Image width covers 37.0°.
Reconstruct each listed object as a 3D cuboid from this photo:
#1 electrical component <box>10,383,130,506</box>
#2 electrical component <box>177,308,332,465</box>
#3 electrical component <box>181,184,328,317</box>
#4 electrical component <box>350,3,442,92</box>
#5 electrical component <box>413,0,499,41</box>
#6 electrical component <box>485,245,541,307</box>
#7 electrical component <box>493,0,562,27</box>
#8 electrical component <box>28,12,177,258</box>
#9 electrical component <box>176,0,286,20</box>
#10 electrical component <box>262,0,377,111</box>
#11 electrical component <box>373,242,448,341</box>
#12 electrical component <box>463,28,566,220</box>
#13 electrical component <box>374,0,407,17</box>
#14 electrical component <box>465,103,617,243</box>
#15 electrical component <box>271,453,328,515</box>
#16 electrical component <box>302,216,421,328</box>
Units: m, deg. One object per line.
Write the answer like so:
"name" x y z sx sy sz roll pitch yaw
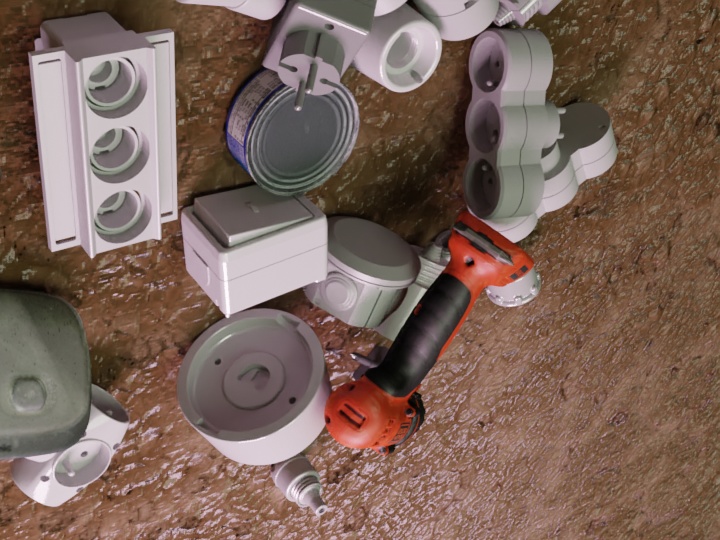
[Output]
"electrical component" -0.209 0.113 0.728 0.077 0.044 0.079 -50 139 4
"electrical component" -0.072 0.089 0.780 0.108 0.108 0.060 -36 144 -12
"electrical component" -0.065 -0.023 0.726 0.096 0.062 0.061 -21 134 -26
"electrical component" 0.021 -0.149 0.708 0.055 0.047 0.055 -22 134 -25
"electrical component" 0.062 -0.185 0.709 0.055 0.055 0.047 -43 143 -3
"electrical component" 0.127 -0.003 0.920 0.048 0.048 0.062 -34 131 -14
"electrical component" 0.124 -0.202 0.755 0.081 0.043 0.043 -44 139 -2
"electrical component" -0.148 -0.078 0.611 0.079 0.063 0.121 -18 132 -29
"electrical component" -0.073 -0.168 0.619 0.065 0.044 0.044 6 118 -48
"electrical component" -0.027 -0.130 0.637 0.047 0.076 0.065 19 151 -15
"electrical component" 0.042 0.014 0.861 0.043 0.043 0.081 12 114 -45
"electrical component" 0.122 -0.108 0.795 0.074 0.052 0.138 -6 106 -28
"electrical component" 0.029 -0.227 0.647 0.138 0.052 0.074 -47 140 1
"electrical component" 0.142 -0.088 0.855 0.138 0.052 0.073 -39 138 -9
"electrical component" -0.048 0.182 0.906 0.035 0.061 0.035 -22 134 -25
"electrical component" 0.000 0.000 0.787 0.080 0.080 0.051 -3 129 -39
